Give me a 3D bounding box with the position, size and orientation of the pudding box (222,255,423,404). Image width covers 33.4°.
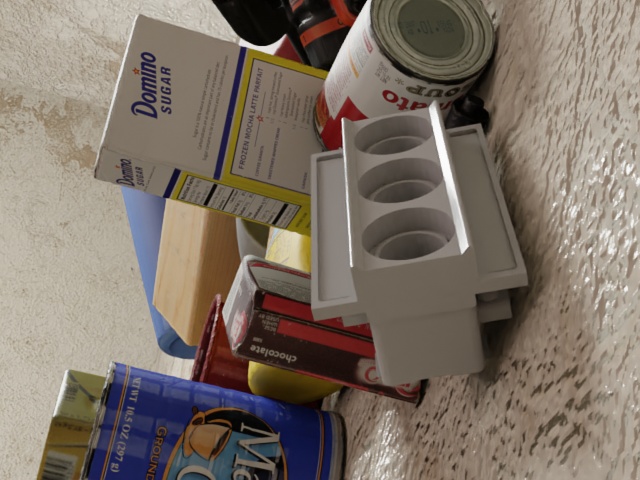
[{"bbox_3d":[0.000,0.043,0.537,0.113,0.090,0.039,-130,58,-79],"label":"pudding box"}]

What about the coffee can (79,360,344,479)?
[{"bbox_3d":[-0.067,0.136,0.628,0.103,0.140,0.103,-166,91,-81],"label":"coffee can"}]

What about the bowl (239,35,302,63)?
[{"bbox_3d":[-0.026,-0.175,0.945,0.162,0.055,0.162,-36,41,39],"label":"bowl"}]

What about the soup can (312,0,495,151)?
[{"bbox_3d":[0.042,-0.085,0.560,0.102,0.068,0.068,124,159,-61],"label":"soup can"}]

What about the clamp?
[{"bbox_3d":[-0.024,-0.183,0.780,0.209,0.036,0.164,-42,-41,-58],"label":"clamp"}]

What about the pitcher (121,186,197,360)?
[{"bbox_3d":[-0.126,-0.016,1.041,0.145,0.149,0.243,-33,61,36],"label":"pitcher"}]

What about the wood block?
[{"bbox_3d":[-0.070,-0.027,0.876,0.090,0.090,0.206,37,122,53],"label":"wood block"}]

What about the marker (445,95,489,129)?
[{"bbox_3d":[0.054,-0.020,0.533,0.020,0.020,0.121,-87,16,-52],"label":"marker"}]

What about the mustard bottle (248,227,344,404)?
[{"bbox_3d":[-0.004,0.001,0.679,0.096,0.058,0.191,130,150,-56],"label":"mustard bottle"}]

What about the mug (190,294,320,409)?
[{"bbox_3d":[-0.045,0.101,0.726,0.093,0.081,0.117,118,165,-53],"label":"mug"}]

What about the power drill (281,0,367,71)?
[{"bbox_3d":[0.030,-0.159,0.631,0.188,0.057,0.184,-20,91,67],"label":"power drill"}]

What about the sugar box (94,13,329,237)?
[{"bbox_3d":[-0.032,-0.058,0.611,0.048,0.176,0.093,122,160,-60],"label":"sugar box"}]
